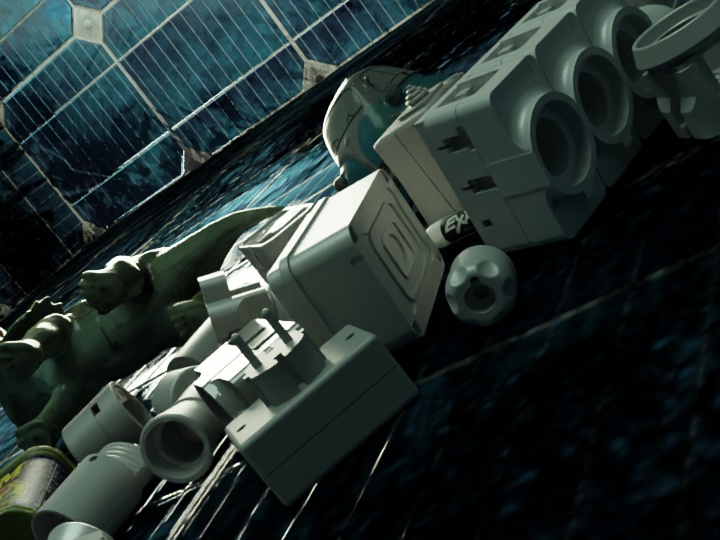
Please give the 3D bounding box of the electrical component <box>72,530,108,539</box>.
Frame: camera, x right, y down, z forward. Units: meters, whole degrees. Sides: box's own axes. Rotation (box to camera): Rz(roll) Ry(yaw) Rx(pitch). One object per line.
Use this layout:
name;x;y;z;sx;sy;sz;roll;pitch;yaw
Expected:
electrical component;-0.125;0.156;0.464;0.080;0.051;0.080;-35;13;9

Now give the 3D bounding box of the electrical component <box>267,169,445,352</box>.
electrical component;0.000;0.000;0.624;0.057;0.078;0.113;-29;15;22

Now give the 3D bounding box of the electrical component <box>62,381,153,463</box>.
electrical component;-0.171;0.113;0.740;0.047;0.055;0.055;-41;13;-2

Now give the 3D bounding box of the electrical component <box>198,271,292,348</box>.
electrical component;-0.067;0.035;0.700;0.057;0.078;0.058;-17;10;-9

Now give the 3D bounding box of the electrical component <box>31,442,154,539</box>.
electrical component;-0.155;0.133;0.645;0.043;0.043;0.081;-28;16;35

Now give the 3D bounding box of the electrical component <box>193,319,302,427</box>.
electrical component;-0.054;0.065;0.602;0.056;0.050;0.089;-41;13;-17

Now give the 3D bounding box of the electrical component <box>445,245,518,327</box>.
electrical component;0.062;0.003;0.543;0.035;0.035;0.061;-33;12;19

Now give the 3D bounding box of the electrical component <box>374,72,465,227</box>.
electrical component;0.055;-0.080;0.713;0.061;0.096;0.061;-29;16;41

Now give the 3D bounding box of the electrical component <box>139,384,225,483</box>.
electrical component;-0.100;0.094;0.648;0.044;0.044;0.065;-33;9;18

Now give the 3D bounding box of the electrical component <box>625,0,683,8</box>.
electrical component;0.188;-0.187;0.829;0.109;0.056;0.108;-29;15;31

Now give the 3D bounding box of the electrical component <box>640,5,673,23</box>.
electrical component;0.180;-0.136;0.677;0.055;0.055;0.047;-25;14;42

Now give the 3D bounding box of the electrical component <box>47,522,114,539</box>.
electrical component;-0.149;0.163;0.532;0.044;0.044;0.065;-30;19;30

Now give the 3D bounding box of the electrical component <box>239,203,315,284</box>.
electrical component;-0.049;-0.011;0.835;0.054;0.059;0.095;-41;13;-15

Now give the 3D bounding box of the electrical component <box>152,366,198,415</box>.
electrical component;-0.120;0.087;0.723;0.040;0.040;0.078;-45;14;-30

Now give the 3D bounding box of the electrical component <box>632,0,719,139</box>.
electrical component;0.181;-0.108;0.567;0.058;0.057;0.078;-38;13;-3

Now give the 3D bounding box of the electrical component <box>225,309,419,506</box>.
electrical component;-0.031;0.054;0.518;0.083;0.075;0.047;-40;13;-10

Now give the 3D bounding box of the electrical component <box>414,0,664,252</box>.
electrical component;0.112;-0.090;0.603;0.062;0.089;0.150;-12;27;48
